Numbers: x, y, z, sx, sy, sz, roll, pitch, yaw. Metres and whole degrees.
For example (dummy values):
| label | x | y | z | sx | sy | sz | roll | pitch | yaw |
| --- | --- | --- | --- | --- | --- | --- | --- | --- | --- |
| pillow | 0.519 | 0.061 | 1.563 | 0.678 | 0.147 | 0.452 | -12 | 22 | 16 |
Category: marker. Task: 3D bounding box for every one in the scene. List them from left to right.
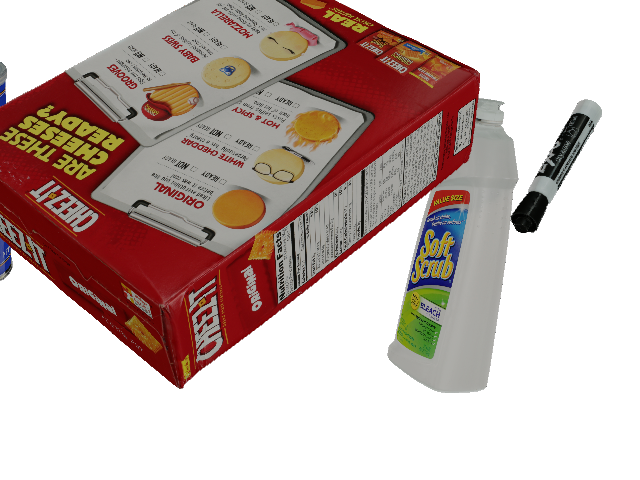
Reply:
| label | x | y | z | sx | sy | sz | roll | pitch | yaw |
| --- | --- | --- | --- | --- | --- | --- | --- | --- | --- |
| marker | 0.161 | -0.050 | 0.727 | 0.020 | 0.121 | 0.020 | 25 | -31 | 16 |

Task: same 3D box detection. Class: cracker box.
| label | x | y | z | sx | sy | sz | roll | pitch | yaw |
| --- | --- | --- | --- | --- | --- | --- | --- | --- | --- |
| cracker box | -0.048 | -0.046 | 0.550 | 0.164 | 0.072 | 0.213 | 34 | 56 | 30 |

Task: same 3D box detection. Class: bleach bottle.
| label | x | y | z | sx | sy | sz | roll | pitch | yaw |
| --- | --- | --- | --- | --- | --- | --- | --- | --- | --- |
| bleach bottle | 0.121 | 0.000 | 0.936 | 0.068 | 0.251 | 0.103 | 1 | 15 | -27 |

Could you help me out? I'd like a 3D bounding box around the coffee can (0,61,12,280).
| label | x | y | z | sx | sy | sz | roll | pitch | yaw |
| --- | --- | --- | --- | --- | --- | --- | --- | --- | --- |
| coffee can | -0.257 | -0.046 | 0.703 | 0.103 | 0.140 | 0.103 | 4 | 22 | -2 |
